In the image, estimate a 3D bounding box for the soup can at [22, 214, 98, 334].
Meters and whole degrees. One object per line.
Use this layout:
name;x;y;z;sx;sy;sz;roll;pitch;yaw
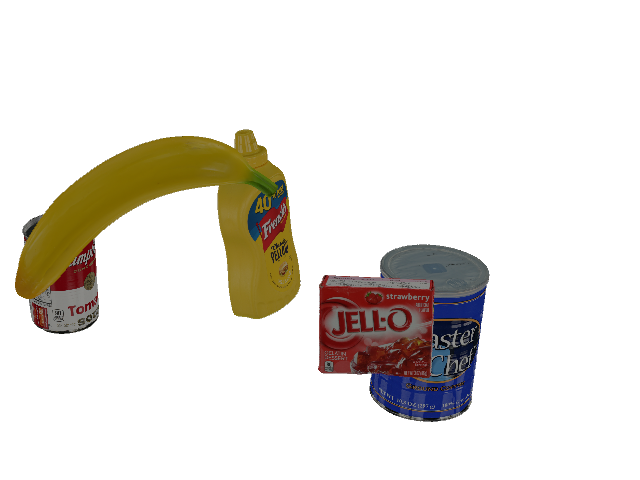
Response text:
soup can;-0.254;0.032;1.050;0.068;0.102;0.068;2;28;-1

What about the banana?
banana;-0.132;-0.024;0.729;0.198;0.069;0.037;-22;9;6

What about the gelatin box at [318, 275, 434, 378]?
gelatin box;0.043;0.067;0.831;0.089;0.073;0.030;2;16;7

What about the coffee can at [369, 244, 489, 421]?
coffee can;0.103;0.088;1.031;0.103;0.140;0.103;3;24;-2

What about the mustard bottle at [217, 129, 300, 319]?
mustard bottle;-0.067;-0.022;1.109;0.058;0.191;0.096;7;27;31
